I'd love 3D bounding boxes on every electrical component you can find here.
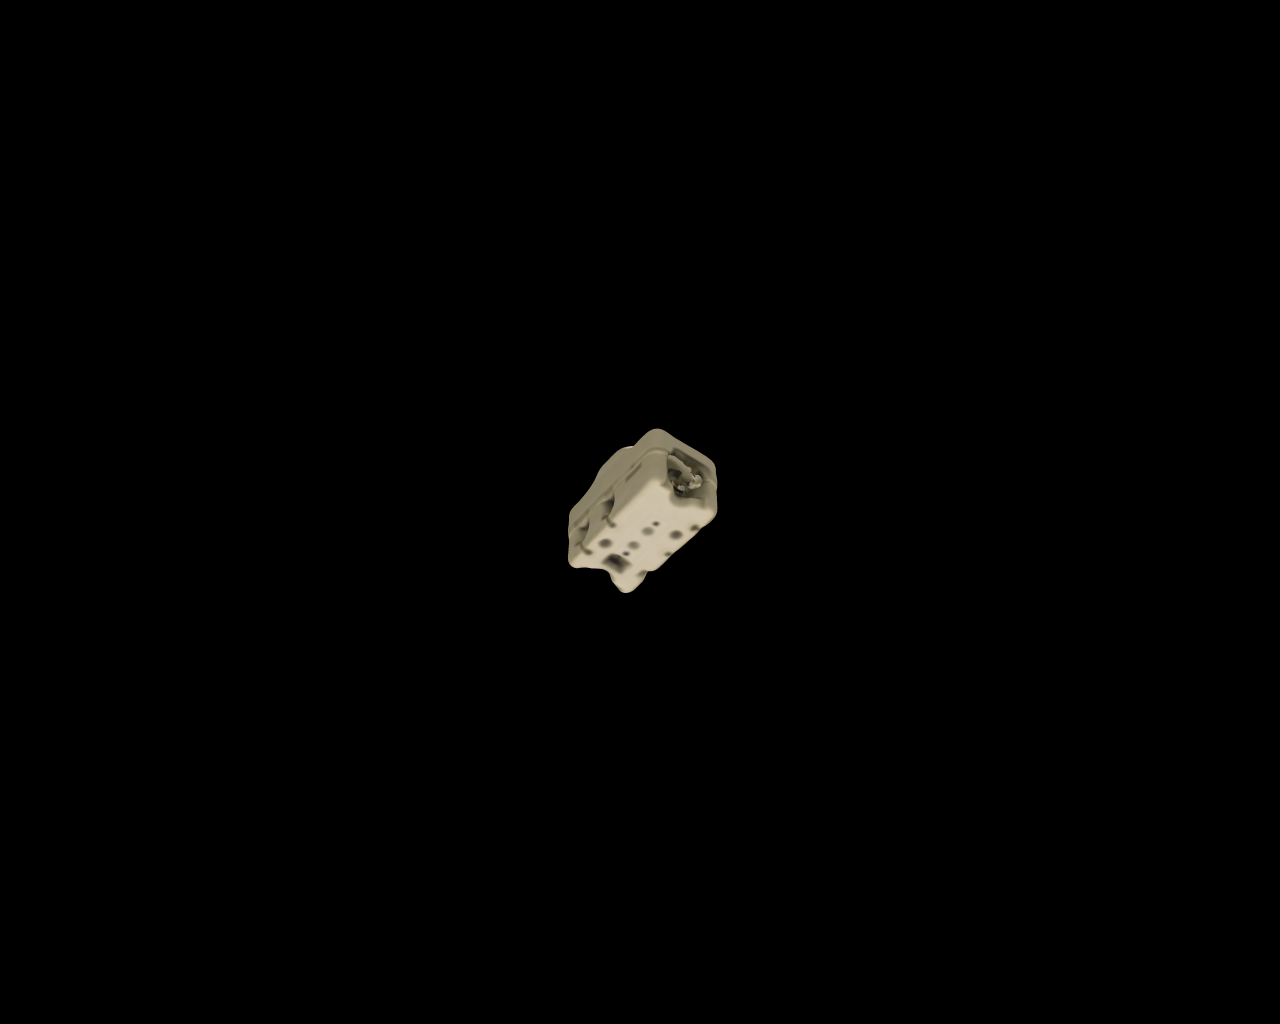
[{"bbox_3d":[0.001,-0.003,0.650,0.050,0.056,0.089,30,-54,-24],"label":"electrical component"}]
